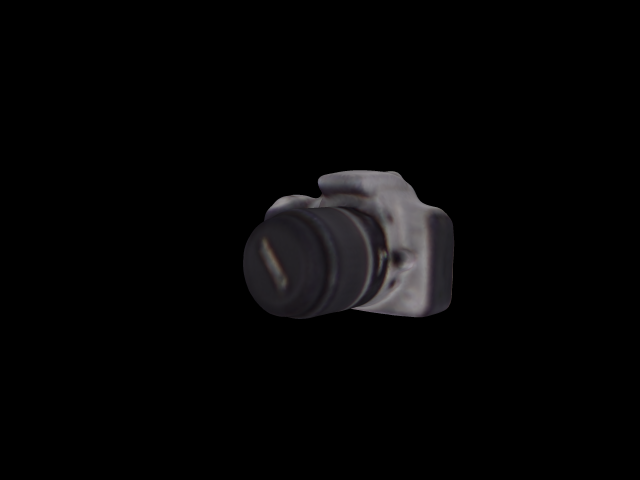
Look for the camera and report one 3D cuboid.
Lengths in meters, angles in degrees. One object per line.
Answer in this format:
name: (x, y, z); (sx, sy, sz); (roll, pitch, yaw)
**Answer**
camera: (0.004, 0.001, 0.400); (0.142, 0.101, 0.137); (4, 6, 40)
